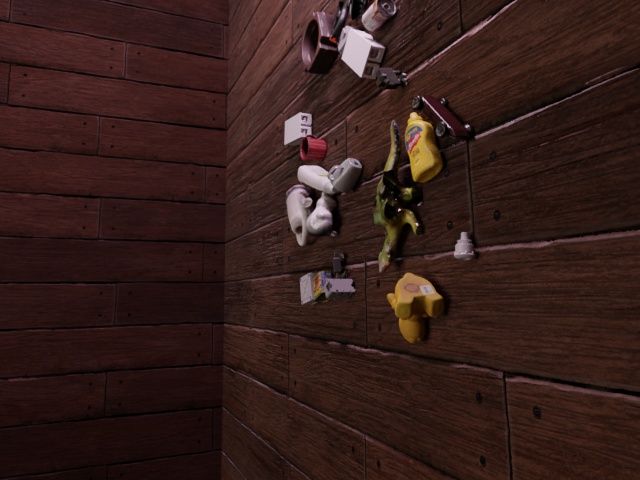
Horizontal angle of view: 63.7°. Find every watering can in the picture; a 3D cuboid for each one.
[{"bbox_3d":[-0.070,-0.125,2.040,0.339,0.104,0.229,102,159,-55],"label":"watering can"}]

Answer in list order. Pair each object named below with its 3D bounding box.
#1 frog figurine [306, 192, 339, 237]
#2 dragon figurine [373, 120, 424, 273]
[{"bbox_3d":[0.006,-0.095,1.880,0.138,0.123,0.158,-117,21,-81],"label":"frog figurine"},{"bbox_3d":[0.192,-0.112,1.482,0.240,0.122,0.414,144,127,-71],"label":"dragon figurine"}]
